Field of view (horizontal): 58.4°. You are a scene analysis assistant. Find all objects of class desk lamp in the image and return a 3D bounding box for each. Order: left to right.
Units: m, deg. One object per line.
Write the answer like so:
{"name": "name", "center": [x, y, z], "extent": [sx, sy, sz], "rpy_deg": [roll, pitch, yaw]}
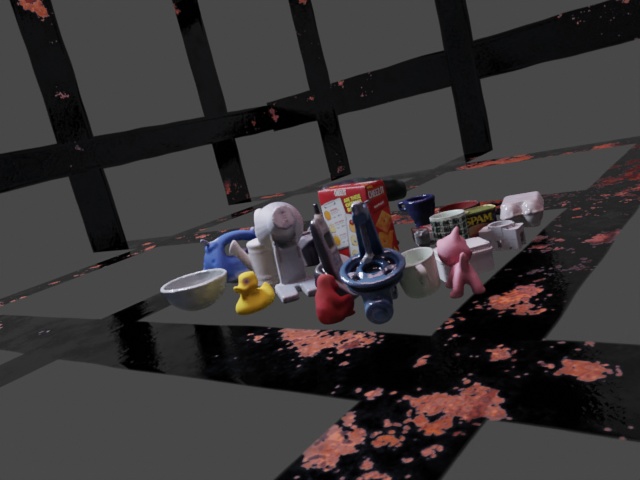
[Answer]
{"name": "desk lamp", "center": [-0.074, 0.017, 1.332], "extent": [0.118, 0.214, 0.203], "rpy_deg": [-16, 11, -11]}

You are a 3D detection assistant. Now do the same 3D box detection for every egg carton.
{"name": "egg carton", "center": [0.513, -0.076, 1.450], "extent": [0.107, 0.069, 0.150], "rpy_deg": [-9, 12, 23]}

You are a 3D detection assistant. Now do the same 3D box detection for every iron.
{"name": "iron", "center": [-0.221, 0.033, 1.625], "extent": [0.259, 0.141, 0.118], "rpy_deg": [-23, 14, -38]}

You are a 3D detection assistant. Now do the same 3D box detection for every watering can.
{"name": "watering can", "center": [-0.144, 0.017, 1.467], "extent": [0.173, 0.194, 0.100], "rpy_deg": [-17, 11, -13]}

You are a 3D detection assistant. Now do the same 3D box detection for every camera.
{"name": "camera", "center": [0.014, 0.006, 1.576], "extent": [0.143, 0.101, 0.136], "rpy_deg": [-24, 15, -41]}

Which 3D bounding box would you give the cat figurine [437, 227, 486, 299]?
{"name": "cat figurine", "center": [0.259, 0.036, 1.077], "extent": [0.067, 0.118, 0.128], "rpy_deg": [-13, 11, 4]}

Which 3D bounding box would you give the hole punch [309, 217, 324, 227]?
{"name": "hole punch", "center": [0.035, -0.027, 1.737], "extent": [0.100, 0.091, 0.109], "rpy_deg": [-7, 13, 31]}

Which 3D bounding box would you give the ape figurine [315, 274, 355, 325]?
{"name": "ape figurine", "center": [0.020, 0.108, 1.081], "extent": [0.076, 0.092, 0.077], "rpy_deg": [-22, 14, -36]}

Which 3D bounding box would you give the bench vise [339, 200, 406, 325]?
{"name": "bench vise", "center": [0.084, 0.028, 1.066], "extent": [0.121, 0.220, 0.207], "rpy_deg": [-15, 11, -8]}

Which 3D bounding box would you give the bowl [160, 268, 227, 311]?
{"name": "bowl", "center": [-0.302, 0.130, 1.410], "extent": [0.167, 0.075, 0.167], "rpy_deg": [-13, 11, 3]}

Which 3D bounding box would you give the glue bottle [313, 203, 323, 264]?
{"name": "glue bottle", "center": [0.008, -0.012, 1.481], "extent": [0.037, 0.173, 0.078], "rpy_deg": [-11, 11, 13]}

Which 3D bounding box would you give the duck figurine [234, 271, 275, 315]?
{"name": "duck figurine", "center": [-0.152, 0.112, 1.289], "extent": [0.077, 0.086, 0.105], "rpy_deg": [-4, 15, 41]}

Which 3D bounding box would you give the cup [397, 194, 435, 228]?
{"name": "cup", "center": [0.285, -0.077, 1.671], "extent": [0.117, 0.095, 0.092], "rpy_deg": [-6, 14, 35]}

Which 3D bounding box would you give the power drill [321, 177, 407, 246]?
{"name": "power drill", "center": [0.130, -0.070, 1.529], "extent": [0.230, 0.208, 0.075], "rpy_deg": [-17, 12, -13]}

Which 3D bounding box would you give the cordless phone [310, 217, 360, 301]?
{"name": "cordless phone", "center": [0.035, 0.032, 1.198], "extent": [0.094, 0.185, 0.148], "rpy_deg": [-10, 12, 20]}
